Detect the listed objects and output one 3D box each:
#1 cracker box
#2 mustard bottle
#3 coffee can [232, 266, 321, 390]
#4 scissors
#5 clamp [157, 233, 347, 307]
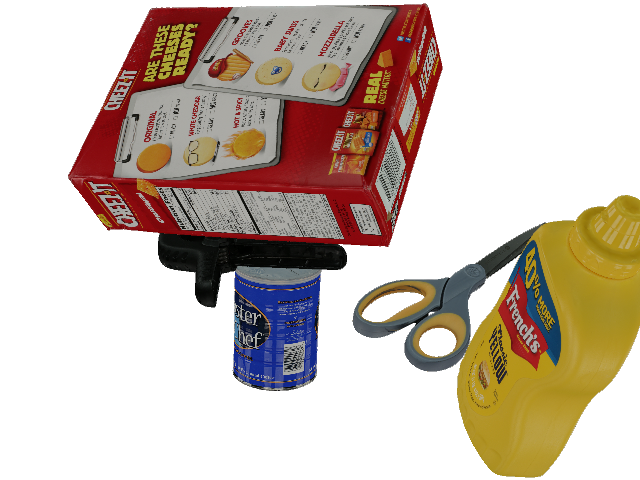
[{"bbox_3d":[-0.039,-0.081,0.727,0.214,0.164,0.072,3,-35,22],"label":"cracker box"},{"bbox_3d":[0.134,0.046,0.597,0.058,0.096,0.192,6,-43,-12],"label":"mustard bottle"},{"bbox_3d":[-0.052,0.092,1.261,0.103,0.140,0.103,2,20,-1],"label":"coffee can"},{"bbox_3d":[0.121,0.043,0.820,0.201,0.016,0.096,-17,47,-22],"label":"scissors"},{"bbox_3d":[-0.102,0.016,1.035,0.210,0.036,0.164,14,22,43],"label":"clamp"}]
